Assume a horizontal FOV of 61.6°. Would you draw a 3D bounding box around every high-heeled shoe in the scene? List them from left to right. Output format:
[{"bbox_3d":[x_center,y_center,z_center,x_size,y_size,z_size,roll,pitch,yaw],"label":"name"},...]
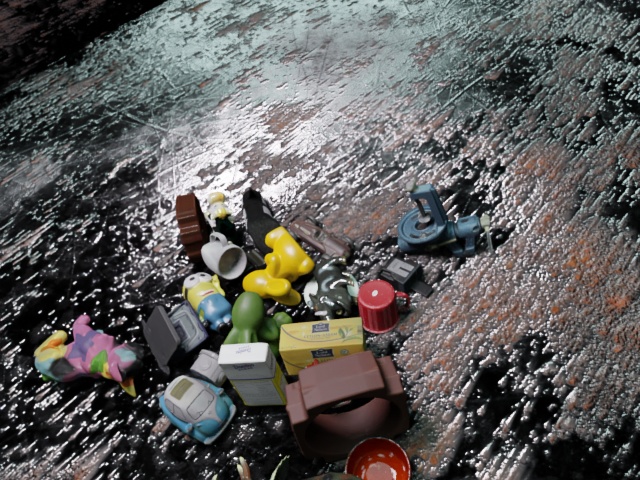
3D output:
[{"bbox_3d":[-0.154,-0.031,1.433,0.086,0.145,0.249,-17,72,-9],"label":"high-heeled shoe"}]

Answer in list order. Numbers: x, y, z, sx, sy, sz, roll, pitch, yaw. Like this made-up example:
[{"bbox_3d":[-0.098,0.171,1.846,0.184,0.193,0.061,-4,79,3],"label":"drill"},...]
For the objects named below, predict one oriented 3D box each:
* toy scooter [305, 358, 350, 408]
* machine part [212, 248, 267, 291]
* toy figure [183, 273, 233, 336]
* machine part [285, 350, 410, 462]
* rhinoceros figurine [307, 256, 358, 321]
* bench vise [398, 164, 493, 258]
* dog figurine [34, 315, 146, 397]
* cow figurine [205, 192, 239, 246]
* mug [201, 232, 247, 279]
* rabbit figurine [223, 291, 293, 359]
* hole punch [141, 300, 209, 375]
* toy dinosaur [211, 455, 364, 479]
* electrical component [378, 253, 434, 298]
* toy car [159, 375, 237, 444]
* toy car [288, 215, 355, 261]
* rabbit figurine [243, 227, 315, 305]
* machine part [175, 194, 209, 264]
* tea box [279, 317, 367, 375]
[{"bbox_3d":[0.031,0.263,1.024,0.184,0.135,0.075,-20,43,-8],"label":"toy scooter"},{"bbox_3d":[-0.197,0.073,1.338,0.139,0.039,0.084,-31,52,-19],"label":"machine part"},{"bbox_3d":[-0.259,0.151,1.245,0.082,0.089,0.180,2,35,-50],"label":"toy figure"},{"bbox_3d":[0.049,0.292,0.943,0.201,0.200,0.087,-17,42,-3],"label":"machine part"},{"bbox_3d":[0.025,0.117,1.185,0.112,0.073,0.190,-8,45,3],"label":"rhinoceros figurine"},{"bbox_3d":[0.266,-0.048,1.220,0.224,0.240,0.129,-6,46,31],"label":"bench vise"},{"bbox_3d":[-0.488,0.272,1.163,0.219,0.108,0.191,32,59,33],"label":"dog figurine"},{"bbox_3d":[-0.248,-0.037,1.368,0.068,0.167,0.098,-19,43,-13],"label":"cow figurine"},{"bbox_3d":[-0.243,0.032,1.293,0.081,0.109,0.107,-35,34,-31],"label":"mug"},{"bbox_3d":[-0.148,0.185,1.119,0.121,0.170,0.159,8,48,22],"label":"rabbit figurine"},{"bbox_3d":[-0.320,0.206,1.182,0.092,0.115,0.142,-13,61,-50],"label":"hole punch"},{"bbox_3d":[0.012,0.427,0.834,0.405,0.131,0.192,-10,50,20],"label":"toy dinosaur"},{"bbox_3d":[0.199,0.086,1.224,0.119,0.047,0.075,29,59,37],"label":"electrical component"},{"bbox_3d":[-0.252,0.317,1.062,0.162,0.102,0.109,24,54,29],"label":"toy car"},{"bbox_3d":[-0.003,-0.004,1.360,0.089,0.053,0.202,-40,51,-21],"label":"toy car"},{"bbox_3d":[-0.098,0.083,1.272,0.173,0.121,0.162,-35,55,-2],"label":"rabbit figurine"},{"bbox_3d":[-0.324,-0.032,1.383,0.056,0.179,0.179,-14,44,-4],"label":"machine part"},{"bbox_3d":[0.010,0.219,1.101,0.170,0.098,0.068,-7,44,9],"label":"tea box"}]
